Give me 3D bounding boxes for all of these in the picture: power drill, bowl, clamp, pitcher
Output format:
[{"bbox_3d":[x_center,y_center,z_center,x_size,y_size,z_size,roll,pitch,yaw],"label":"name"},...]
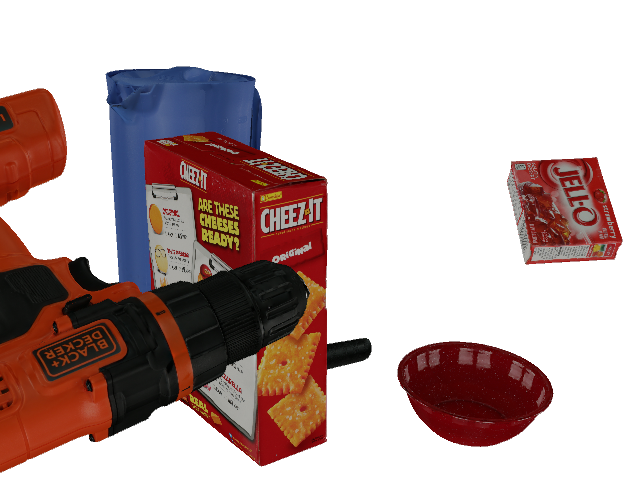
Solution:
[{"bbox_3d":[-0.122,0.007,0.516,0.184,0.057,0.188,-22,55,-28],"label":"power drill"},{"bbox_3d":[0.158,0.167,1.117,0.162,0.055,0.162,4,24,-2],"label":"bowl"},{"bbox_3d":[-0.043,0.133,1.139,0.165,0.036,0.209,13,26,12],"label":"clamp"},{"bbox_3d":[-0.123,-0.039,0.991,0.149,0.243,0.145,0,15,-11],"label":"pitcher"}]

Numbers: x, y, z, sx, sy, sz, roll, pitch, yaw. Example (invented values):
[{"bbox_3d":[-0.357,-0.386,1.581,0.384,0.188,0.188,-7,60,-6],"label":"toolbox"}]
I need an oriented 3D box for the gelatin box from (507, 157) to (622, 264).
[{"bbox_3d":[0.195,-0.025,0.858,0.073,0.089,0.030,-3,-36,-3],"label":"gelatin box"}]

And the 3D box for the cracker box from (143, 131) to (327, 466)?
[{"bbox_3d":[-0.064,0.038,0.818,0.071,0.214,0.164,-13,25,-33],"label":"cracker box"}]
